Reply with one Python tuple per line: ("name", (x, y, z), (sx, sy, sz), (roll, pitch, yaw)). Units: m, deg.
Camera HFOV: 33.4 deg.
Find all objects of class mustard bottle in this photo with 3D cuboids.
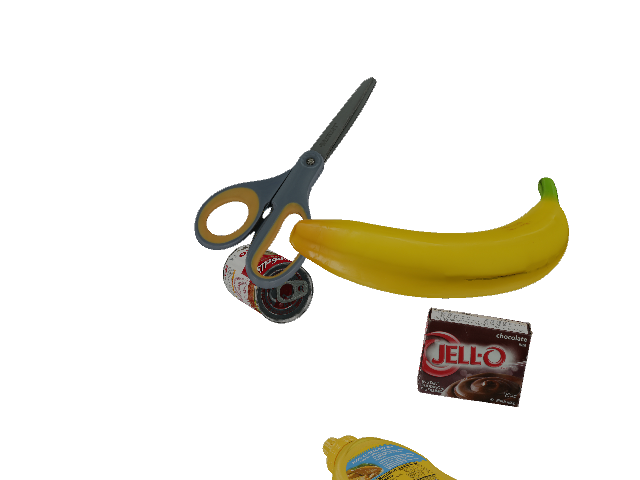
("mustard bottle", (0.067, 0.227, 0.969), (0.096, 0.058, 0.192), (-16, 27, -34))

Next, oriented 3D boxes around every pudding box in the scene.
("pudding box", (0.167, 0.127, 1.161), (0.113, 0.090, 0.039), (7, 23, 4))

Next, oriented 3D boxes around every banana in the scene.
("banana", (0.078, 0.005, 0.615), (0.197, 0.037, 0.070), (-9, 40, -33))

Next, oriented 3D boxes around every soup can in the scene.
("soup can", (-0.060, 0.046, 1.189), (0.068, 0.068, 0.102), (0, 12, -27))

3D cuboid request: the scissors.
("scissors", (-0.028, -0.055, 0.802), (0.096, 0.201, 0.016), (13, -30, 9))
